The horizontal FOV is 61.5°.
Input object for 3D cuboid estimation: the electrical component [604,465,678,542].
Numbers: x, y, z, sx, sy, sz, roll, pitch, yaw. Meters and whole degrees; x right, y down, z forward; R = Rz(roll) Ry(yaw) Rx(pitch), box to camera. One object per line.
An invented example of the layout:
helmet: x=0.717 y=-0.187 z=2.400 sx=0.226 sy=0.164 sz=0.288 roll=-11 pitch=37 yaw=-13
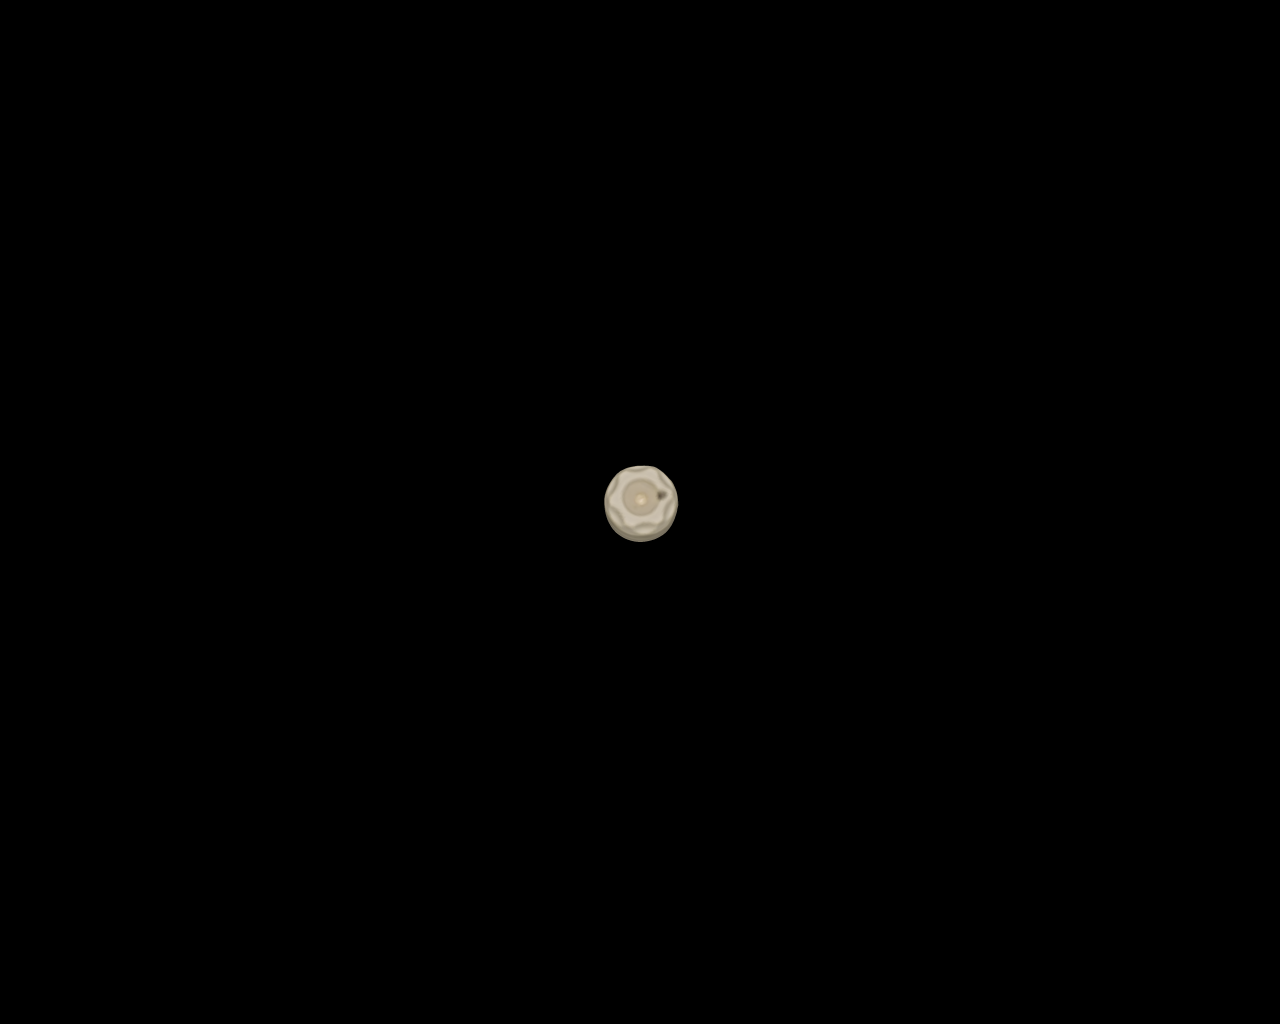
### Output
electrical component: x=0.001 y=-0.003 z=0.650 sx=0.043 sy=0.043 sz=0.062 roll=0 pitch=-12 yaw=0
